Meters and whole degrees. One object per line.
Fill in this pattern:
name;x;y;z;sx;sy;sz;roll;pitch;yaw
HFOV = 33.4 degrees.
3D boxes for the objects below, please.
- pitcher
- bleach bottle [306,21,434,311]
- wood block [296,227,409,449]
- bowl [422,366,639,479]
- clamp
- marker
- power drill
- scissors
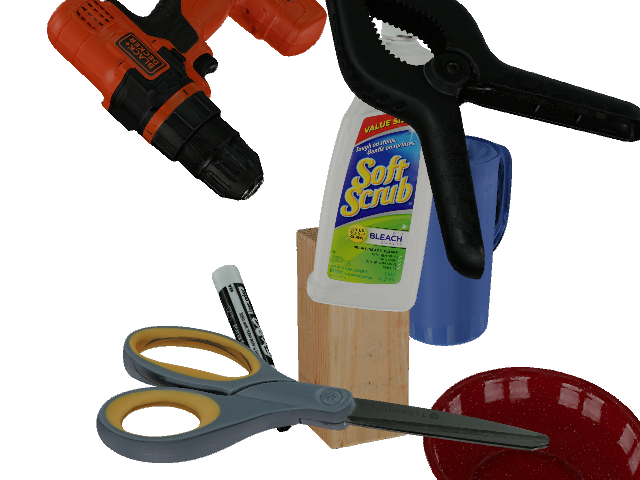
pitcher;0.158;-0.003;1.297;0.149;0.243;0.145;0;23;8
bleach bottle;0.048;-0.068;0.920;0.102;0.251;0.068;6;17;6
wood block;0.032;0.093;1.088;0.090;0.206;0.091;-7;17;-23
bowl;0.154;0.164;0.769;0.162;0.055;0.162;-1;35;0
clamp;0.072;-0.084;0.633;0.164;0.210;0.036;-45;-11;-27
marker;-0.043;0.069;0.693;0.020;0.121;0.020;-18;-30;-11
power drill;-0.075;-0.134;0.775;0.187;0.184;0.057;-46;0;-41
scissors;-0.011;0.082;0.468;0.202;0.016;0.096;16;33;23
